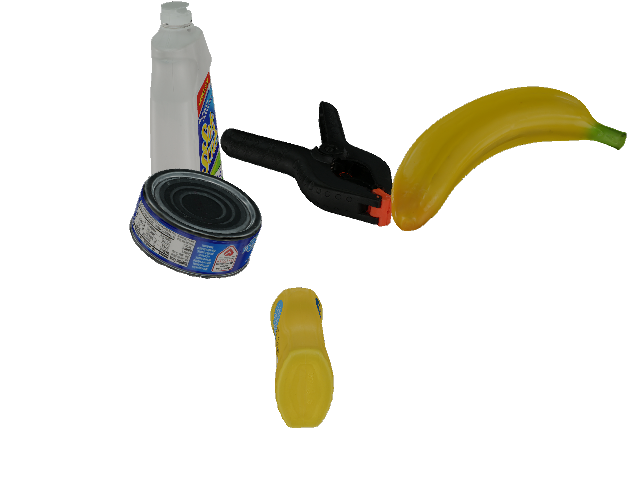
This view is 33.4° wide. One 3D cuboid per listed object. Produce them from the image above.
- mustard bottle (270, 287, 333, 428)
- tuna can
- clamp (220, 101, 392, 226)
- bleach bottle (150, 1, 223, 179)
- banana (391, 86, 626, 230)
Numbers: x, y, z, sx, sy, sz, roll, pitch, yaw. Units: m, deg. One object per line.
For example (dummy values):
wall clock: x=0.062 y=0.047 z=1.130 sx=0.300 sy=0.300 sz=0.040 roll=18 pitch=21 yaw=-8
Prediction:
mustard bottle: x=-0.023 y=0.105 z=1.122 sx=0.058 sy=0.096 sz=0.191 roll=-2 pitch=27 yaw=-4
tuna can: x=-0.084 y=-0.013 z=0.725 sx=0.086 sy=0.034 sz=0.086 roll=17 pitch=29 yaw=-10
clamp: x=-0.005 y=-0.064 z=0.909 sx=0.120 sy=0.039 sz=0.172 roll=-19 pitch=40 yaw=-21
bleach bottle: x=-0.142 y=-0.115 z=1.095 sx=0.068 sy=0.251 sz=0.102 roll=5 pitch=27 yaw=13
banana: x=0.107 y=-0.061 z=0.669 sx=0.197 sy=0.037 sz=0.070 roll=-22 pitch=45 yaw=-30
